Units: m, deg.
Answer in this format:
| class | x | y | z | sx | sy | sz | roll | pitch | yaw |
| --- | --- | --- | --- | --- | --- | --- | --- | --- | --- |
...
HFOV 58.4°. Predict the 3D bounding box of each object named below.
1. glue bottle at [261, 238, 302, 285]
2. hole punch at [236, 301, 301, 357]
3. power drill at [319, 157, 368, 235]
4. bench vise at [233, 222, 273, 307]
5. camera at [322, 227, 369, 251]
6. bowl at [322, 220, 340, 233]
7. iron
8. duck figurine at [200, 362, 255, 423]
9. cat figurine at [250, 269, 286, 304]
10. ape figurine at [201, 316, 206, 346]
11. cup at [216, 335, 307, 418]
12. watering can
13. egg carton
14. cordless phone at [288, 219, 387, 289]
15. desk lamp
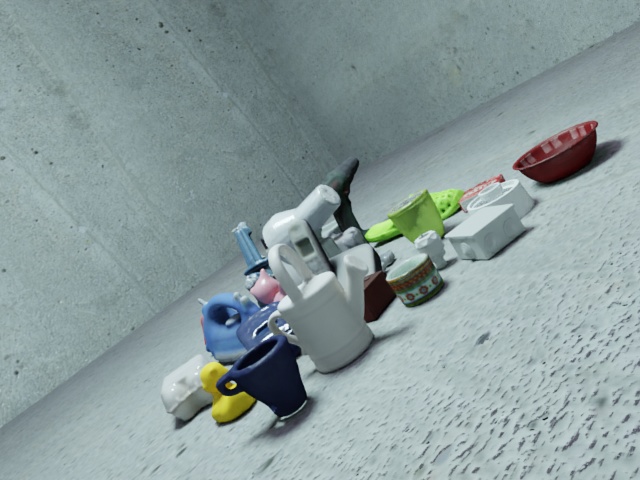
| class | x | y | z | sx | sy | sz | roll | pitch | yaw |
| --- | --- | --- | --- | --- | --- | --- | --- | --- | --- |
| glue bottle | -0.086 | 0.068 | 1.322 | 0.037 | 0.173 | 0.078 | -38 | 10 | -30 |
| hole punch | -0.081 | 0.167 | 1.006 | 0.109 | 0.091 | 0.101 | -35 | 8 | -13 |
| power drill | 0.071 | -0.085 | 1.501 | 0.230 | 0.208 | 0.075 | -39 | 10 | -35 |
| bench vise | -0.155 | 0.055 | 1.491 | 0.121 | 0.220 | 0.207 | -33 | 8 | 0 |
| camera | 0.052 | 0.015 | 1.361 | 0.143 | 0.101 | 0.137 | -29 | 9 | 27 |
| bowl | 0.010 | 0.014 | 1.621 | 0.167 | 0.075 | 0.167 | -32 | 8 | 6 |
| iron | -0.167 | 0.163 | 1.181 | 0.119 | 0.141 | 0.257 | -39 | 10 | -37 |
| duck figurine | -0.154 | 0.234 | 0.907 | 0.078 | 0.086 | 0.104 | -37 | 9 | -27 |
| cat figurine | -0.101 | 0.118 | 1.277 | 0.067 | 0.118 | 0.127 | -37 | 9 | -28 |
| ape figurine | -0.248 | 0.215 | 1.357 | 0.076 | 0.092 | 0.077 | -33 | 8 | -3 |
| cup | -0.072 | 0.198 | 0.776 | 0.117 | 0.095 | 0.091 | -32 | 8 | 4 |
| watering can | -0.006 | 0.084 | 0.841 | 0.173 | 0.194 | 0.101 | -33 | 8 | -2 |
| egg carton | -0.240 | 0.273 | 1.065 | 0.107 | 0.069 | 0.150 | -34 | 8 | -11 |
| cordless phone | 0.025 | 0.032 | 1.062 | 0.147 | 0.185 | 0.094 | -28 | 10 | 32 |
| desk lamp | 0.011 | 0.004 | 1.181 | 0.202 | 0.213 | 0.118 | -28 | 10 | 31 |
